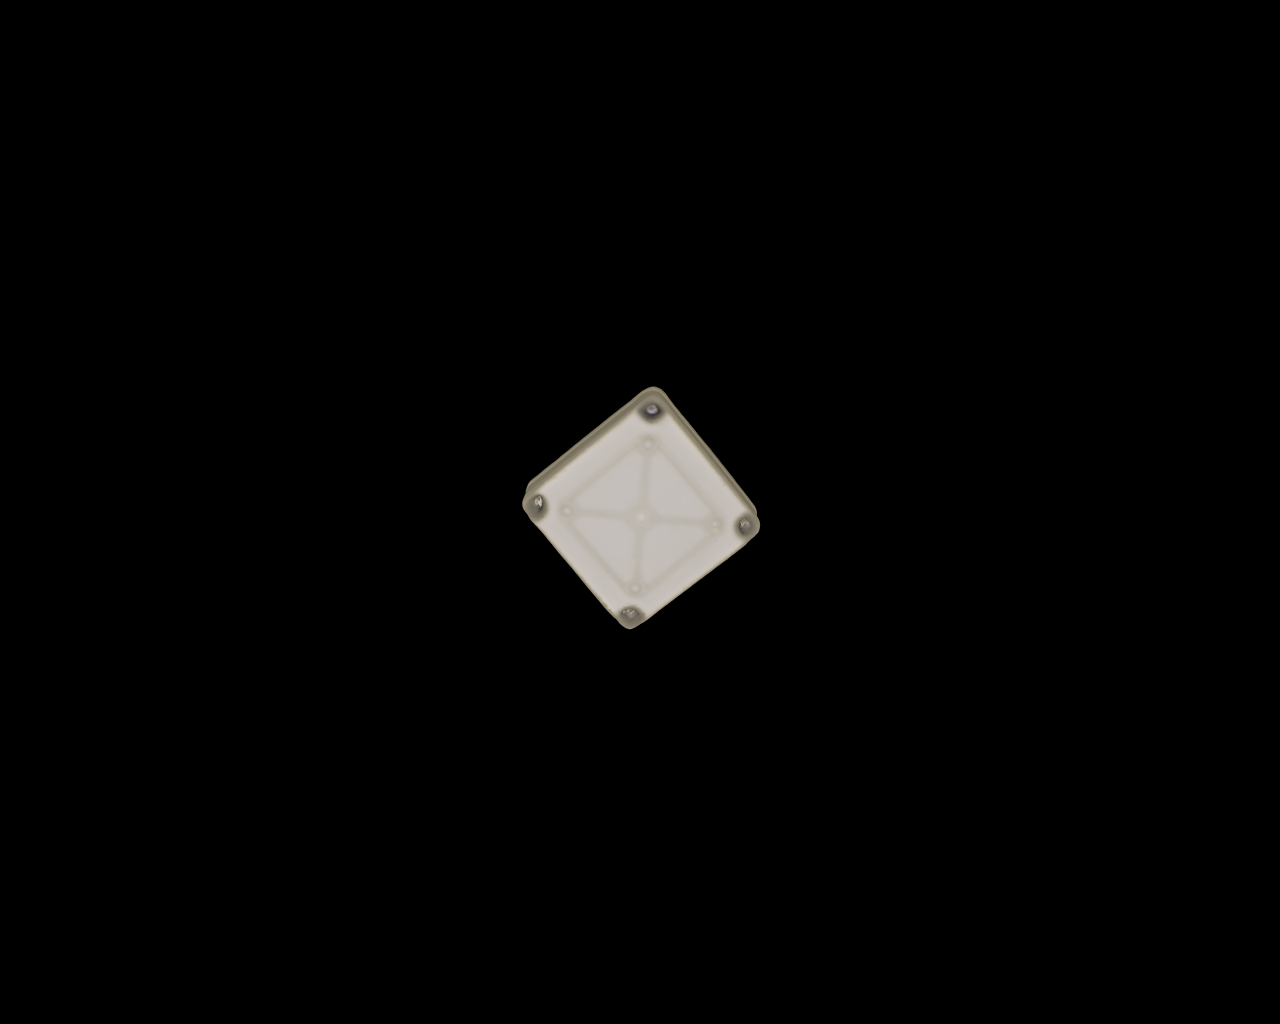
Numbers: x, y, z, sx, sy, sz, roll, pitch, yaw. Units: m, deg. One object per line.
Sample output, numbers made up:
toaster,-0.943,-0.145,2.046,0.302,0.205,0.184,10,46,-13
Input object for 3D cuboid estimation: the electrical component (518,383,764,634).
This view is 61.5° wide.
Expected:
electrical component,0.001,-0.003,0.650,0.108,0.108,0.056,-38,9,7
